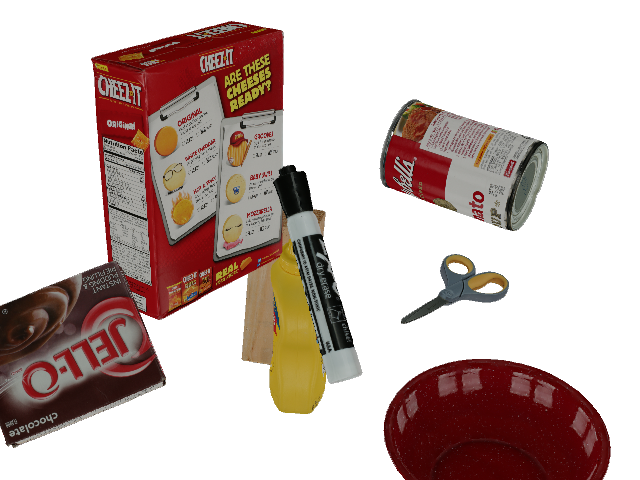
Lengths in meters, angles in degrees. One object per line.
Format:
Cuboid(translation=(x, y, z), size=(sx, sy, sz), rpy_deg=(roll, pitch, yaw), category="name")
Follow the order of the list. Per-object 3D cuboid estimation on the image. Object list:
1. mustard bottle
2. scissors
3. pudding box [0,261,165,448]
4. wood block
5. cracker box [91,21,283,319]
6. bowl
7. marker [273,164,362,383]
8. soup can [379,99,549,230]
Cuboid(translation=(-0.020, 0.070, 1.030), size=(0.058, 0.192, 0.096), rpy_deg=(4, 37, 2), category="mustard bottle")
Cuboid(translation=(0.146, 0.056, 1.295), size=(0.201, 0.016, 0.096), rpy_deg=(-8, 39, -37), category="scissors")
Cuboid(translation=(-0.172, 0.077, 0.722), size=(0.113, 0.090, 0.039), rpy_deg=(-23, -12, -10), category="pudding box")
Cuboid(translation=(-0.052, 0.062, 1.487), size=(0.090, 0.206, 0.090), rpy_deg=(8, 21, 6), category="wood block")
Cuboid(translation=(-0.107, -0.063, 0.904), size=(0.072, 0.214, 0.163), rpy_deg=(18, 30, 34), category="cracker box")
Cuboid(translation=(0.126, 0.159, 0.782), size=(0.162, 0.055, 0.162), rpy_deg=(-1, 35, 0), category="bowl")
Cuboid(translation=(-0.003, 0.017, 0.578), size=(0.020, 0.121, 0.020), rpy_deg=(-15, -11, -3), category="marker")
Cuboid(translation=(0.103, -0.054, 0.763), size=(0.102, 0.068, 0.068), rpy_deg=(22, 9, 23), category="soup can")
